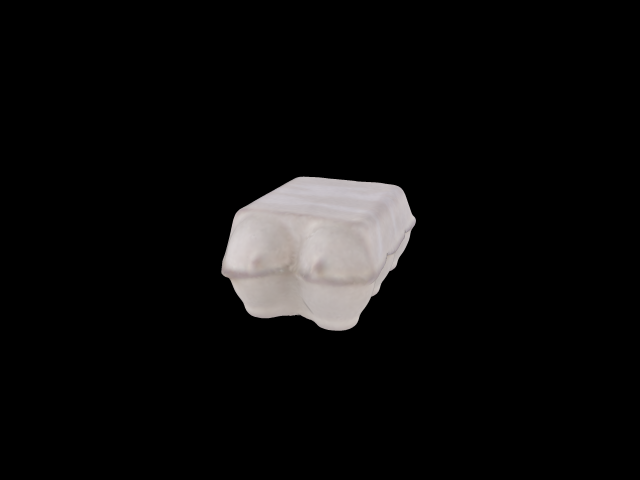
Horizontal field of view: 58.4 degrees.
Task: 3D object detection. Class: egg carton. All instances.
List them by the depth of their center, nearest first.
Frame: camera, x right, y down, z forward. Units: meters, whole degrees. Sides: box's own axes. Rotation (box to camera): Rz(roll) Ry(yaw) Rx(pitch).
[{"bbox_3d":[0.004,0.001,0.400,0.107,0.069,0.150,7,21,19],"label":"egg carton"}]
